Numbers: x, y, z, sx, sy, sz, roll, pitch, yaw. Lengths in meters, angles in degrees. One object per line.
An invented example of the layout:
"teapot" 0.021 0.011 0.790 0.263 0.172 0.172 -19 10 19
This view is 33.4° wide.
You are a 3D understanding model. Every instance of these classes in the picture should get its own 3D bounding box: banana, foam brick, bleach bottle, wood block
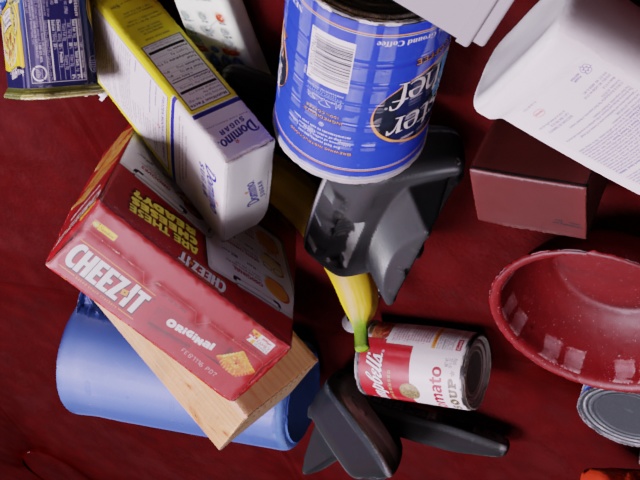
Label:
"banana" -0.001 -0.005 0.845 0.037 0.069 0.197 -26 112 20
"foam brick" 0.146 -0.041 0.709 0.078 0.051 0.053 11 144 23
"bleach bottle" 0.222 -0.053 0.634 0.250 0.068 0.103 32 146 -10
"wood block" -0.111 0.066 0.929 0.206 0.090 0.090 48 147 9

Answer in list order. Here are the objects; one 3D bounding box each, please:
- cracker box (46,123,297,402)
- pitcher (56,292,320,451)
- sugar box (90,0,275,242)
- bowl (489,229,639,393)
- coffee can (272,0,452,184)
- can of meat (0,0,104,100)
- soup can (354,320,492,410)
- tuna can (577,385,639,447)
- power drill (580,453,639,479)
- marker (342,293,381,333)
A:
"cracker box" -0.100 0.002 0.796 0.164 0.213 0.072 39 109 -16
"pitcher" -0.129 0.123 1.054 0.243 0.145 0.149 9 172 19
"sugar box" -0.098 -0.092 0.745 0.176 0.048 0.093 49 154 22
"bowl" 0.208 0.043 0.772 0.162 0.055 0.162 19 145 13
"coffee can" 0.026 -0.116 0.647 0.103 0.102 0.140 22 145 9
"can of meat" -0.193 -0.143 0.752 0.102 0.057 0.084 -162 66 -64
"soup can" 0.090 0.109 0.929 0.102 0.068 0.068 5 140 29
"tuna can" 0.257 0.133 0.875 0.086 0.033 0.086 18 145 13
"power drill" 0.295 0.197 0.865 0.184 0.057 0.188 11 156 -20
"marker" 0.043 0.046 0.921 0.020 0.020 0.121 27 146 1
